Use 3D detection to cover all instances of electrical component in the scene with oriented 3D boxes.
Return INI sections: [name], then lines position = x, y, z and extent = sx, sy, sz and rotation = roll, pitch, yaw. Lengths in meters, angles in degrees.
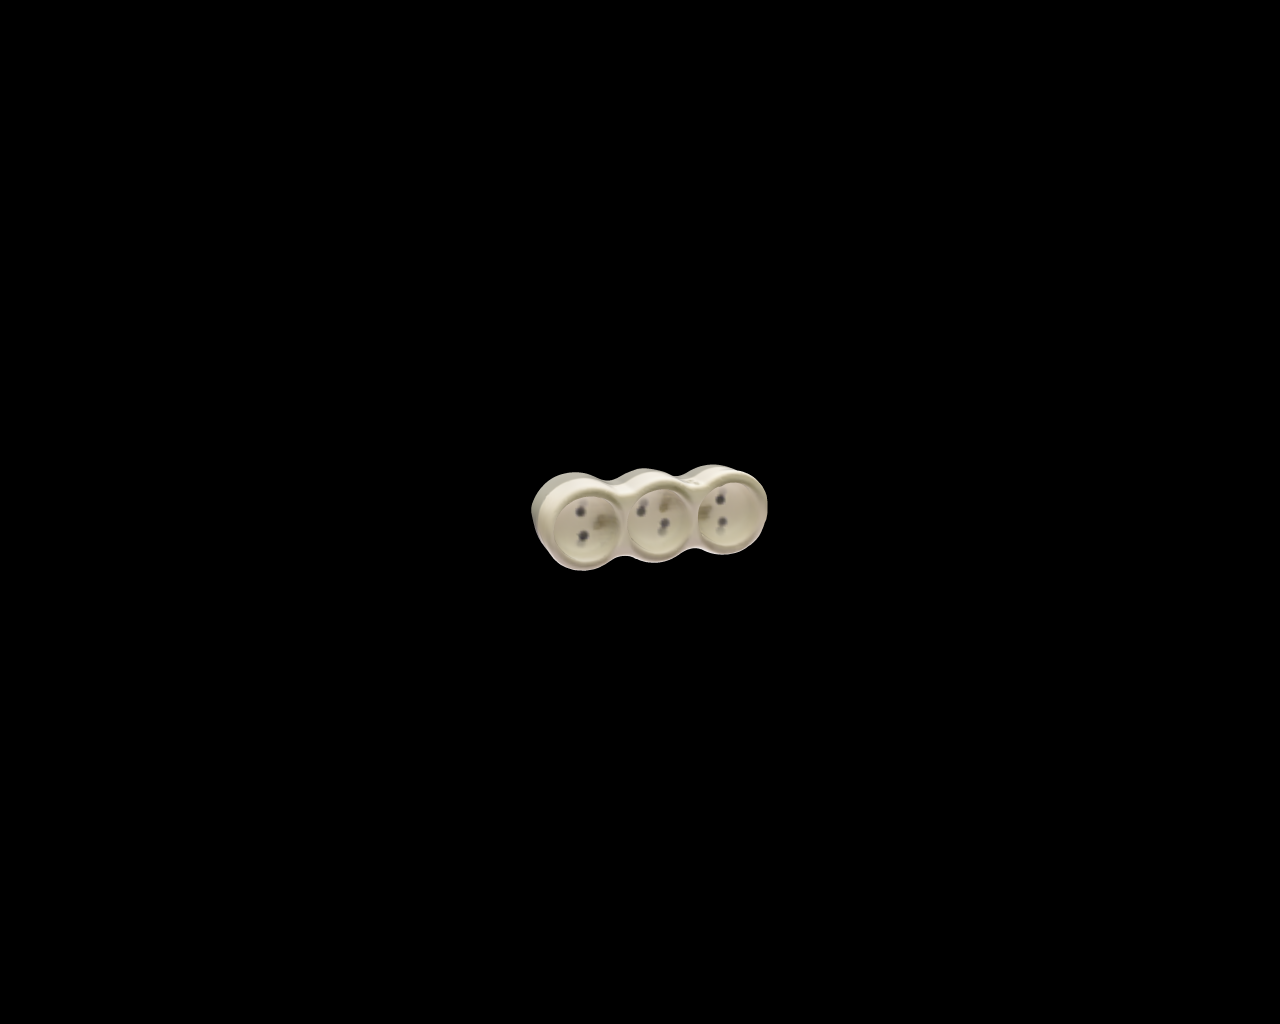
[electrical component]
position = 0.001, -0.003, 0.650
extent = 0.138, 0.052, 0.074
rotation = -5, 16, -18
